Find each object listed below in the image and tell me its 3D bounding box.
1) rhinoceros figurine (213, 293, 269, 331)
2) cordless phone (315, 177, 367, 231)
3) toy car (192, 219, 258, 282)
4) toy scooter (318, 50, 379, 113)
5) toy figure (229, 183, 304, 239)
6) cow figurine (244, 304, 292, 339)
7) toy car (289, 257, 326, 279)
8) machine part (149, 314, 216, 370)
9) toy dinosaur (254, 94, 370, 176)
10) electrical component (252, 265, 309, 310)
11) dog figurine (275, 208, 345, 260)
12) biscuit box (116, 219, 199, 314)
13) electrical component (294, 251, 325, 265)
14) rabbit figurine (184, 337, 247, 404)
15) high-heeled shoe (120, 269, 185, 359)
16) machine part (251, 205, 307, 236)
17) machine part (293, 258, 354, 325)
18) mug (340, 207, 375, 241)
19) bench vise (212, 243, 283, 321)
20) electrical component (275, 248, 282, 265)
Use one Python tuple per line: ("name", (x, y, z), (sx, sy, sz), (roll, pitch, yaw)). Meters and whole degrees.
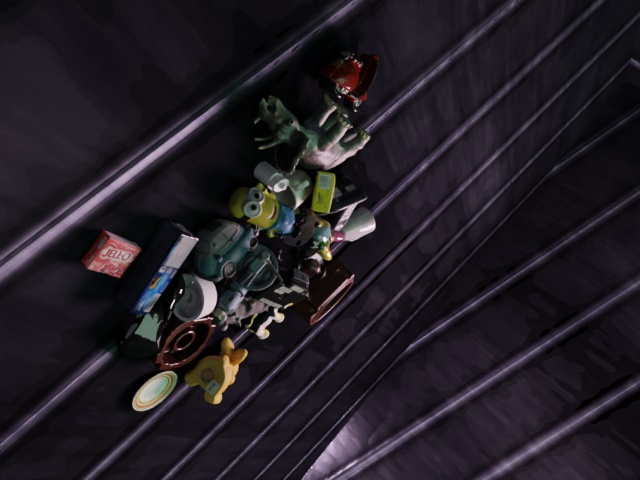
("rhinoceros figurine", (-0.211, 0.178, 1.437), (0.190, 0.073, 0.112), (-15, 146, -51))
("cordless phone", (0.037, -0.072, 1.497), (0.146, 0.089, 0.184), (-25, 153, -40))
("toy car", (-0.219, 0.009, 1.189), (0.161, 0.109, 0.102), (-48, 135, -24))
("toy scooter", (0.074, -0.369, 1.200), (0.135, 0.075, 0.183), (-57, 154, 12))
("toy figure", (-0.123, -0.059, 1.217), (0.089, 0.082, 0.180), (-27, 144, 34))
("cow figurine", (-0.148, 0.201, 1.559), (0.167, 0.068, 0.098), (-47, 146, -10))
("toy car", (-0.061, 0.092, 1.472), (0.089, 0.053, 0.202), (15, 156, -23))
("machine part", (-0.344, 0.239, 1.323), (0.179, 0.056, 0.179), (-37, 150, -26))
("toy dinosaur", (0.000, -0.218, 1.237), (0.192, 0.131, 0.404), (-39, 163, 15))
("electrical component", (-0.095, 0.123, 1.400), (0.134, 0.058, 0.114), (-30, 140, 29))
("dog figurine", (-0.003, -0.004, 1.420), (0.219, 0.192, 0.108), (28, 93, -46))
("biscuit box", (-0.338, 0.057, 1.108), (0.202, 0.063, 0.059), (-54, 152, 7))
("electrical component", (-0.021, 0.048, 1.579), (0.075, 0.048, 0.119), (-49, 153, -4))
("rabbit figurine", (-0.284, 0.359, 1.526), (0.162, 0.122, 0.173), (-61, 166, -1))
("high-heeled shoe", (-0.380, 0.165, 1.206), (0.086, 0.145, 0.249), (25, 134, -33))
("machine part", (-0.107, -0.064, 1.304), (0.139, 0.084, 0.039), (-26, 165, -24))
("machine part", (0.013, 0.165, 1.678), (0.201, 0.087, 0.201), (-46, 167, -14))
("mug", (0.101, -0.038, 1.637), (0.107, 0.081, 0.109), (-24, 151, -23))
("bench vise", (-0.178, 0.086, 1.277), (0.223, 0.129, 0.240), (-44, -178, -29))
("electrical component", (-0.142, 0.073, 1.440), (0.078, 0.045, 0.102), (-50, 162, -48))
